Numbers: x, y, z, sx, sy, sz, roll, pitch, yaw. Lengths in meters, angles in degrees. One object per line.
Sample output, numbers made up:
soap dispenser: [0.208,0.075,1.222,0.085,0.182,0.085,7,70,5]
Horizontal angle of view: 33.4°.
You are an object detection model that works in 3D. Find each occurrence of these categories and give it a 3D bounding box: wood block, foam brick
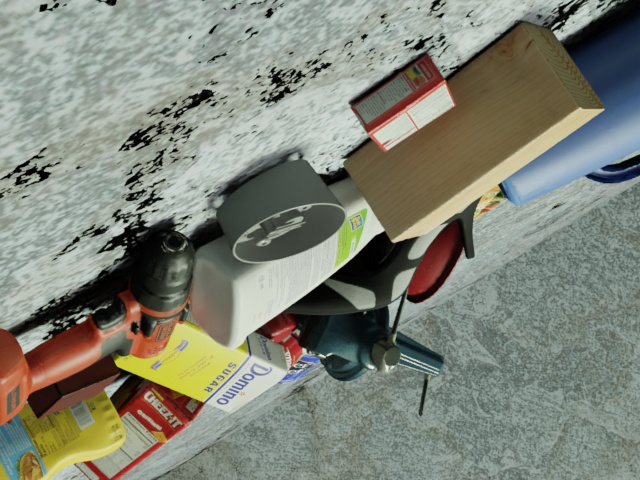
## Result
wood block: [0.135,-0.093,0.956,0.206,0.091,0.090,-37,168,27]
foam brick: [-0.245,0.130,1.038,0.053,0.051,0.078,-40,167,36]

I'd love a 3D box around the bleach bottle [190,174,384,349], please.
bleach bottle: [-0.007,0.003,1.015,0.250,0.068,0.103,-29,144,-36]

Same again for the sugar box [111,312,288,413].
sugar box: [-0.124,0.120,1.110,0.093,0.048,0.176,-37,133,24]

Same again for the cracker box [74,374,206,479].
cracker box: [-0.191,0.185,1.269,0.214,0.072,0.164,-41,-172,39]

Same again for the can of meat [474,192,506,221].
can of meat: [0.189,-0.051,1.401,0.084,0.057,0.102,-38,169,19]

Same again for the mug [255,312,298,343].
mug: [-0.081,0.082,1.189,0.093,0.081,0.117,-34,169,15]

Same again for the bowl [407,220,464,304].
bowl: [0.115,-0.010,1.250,0.055,0.162,0.162,21,146,-18]

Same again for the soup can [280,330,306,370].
soup can: [-0.050,0.129,1.367,0.102,0.068,0.069,-39,178,-44]

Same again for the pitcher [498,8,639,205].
pitcher: [0.281,-0.128,1.075,0.243,0.149,0.145,-29,171,6]

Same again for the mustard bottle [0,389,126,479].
mustard bottle: [-0.312,0.219,1.138,0.191,0.096,0.058,-26,168,-27]

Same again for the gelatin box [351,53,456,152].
gelatin box: [0.068,-0.109,0.862,0.073,0.030,0.089,-34,169,8]

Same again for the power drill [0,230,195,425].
power drill: [-0.193,0.073,0.885,0.187,0.057,0.185,-23,157,-28]

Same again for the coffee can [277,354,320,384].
coffee can: [-0.034,0.135,1.509,0.102,0.103,0.140,-25,168,-31]
